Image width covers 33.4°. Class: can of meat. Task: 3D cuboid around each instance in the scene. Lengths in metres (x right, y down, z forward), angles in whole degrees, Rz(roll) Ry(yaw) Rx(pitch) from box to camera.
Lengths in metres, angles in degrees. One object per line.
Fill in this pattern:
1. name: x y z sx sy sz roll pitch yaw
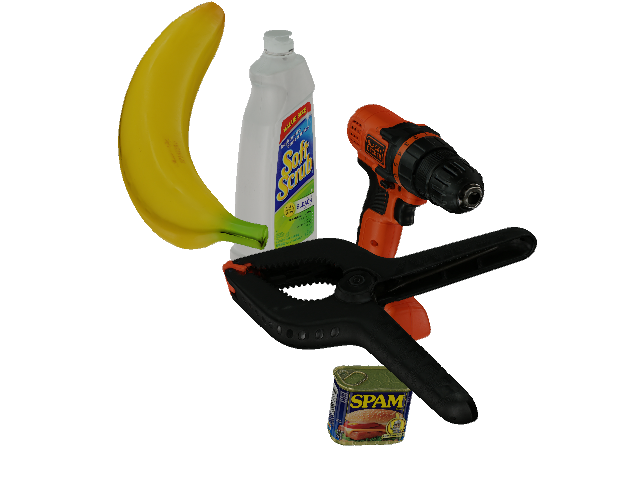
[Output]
1. can of meat: 0.062 0.206 1.331 0.102 0.084 0.057 2 22 -14

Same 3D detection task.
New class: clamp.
1. clamp: 0.036 0.033 0.718 0.210 0.036 0.164 13 46 27

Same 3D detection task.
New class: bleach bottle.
1. bleach bottle: -0.049 -0.096 1.138 0.068 0.251 0.102 21 32 36

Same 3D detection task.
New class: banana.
1. banana: -0.076 -0.061 0.581 0.069 0.198 0.037 -4 -40 -11

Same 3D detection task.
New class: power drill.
1. power drill: 0.073 -0.009 0.930 0.057 0.188 0.185 -4 26 -25
